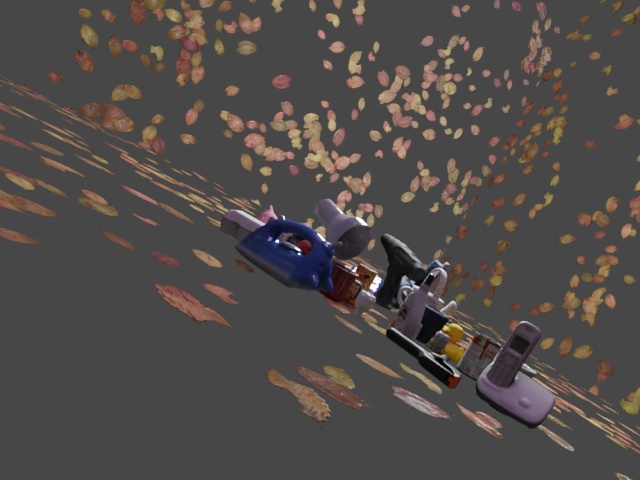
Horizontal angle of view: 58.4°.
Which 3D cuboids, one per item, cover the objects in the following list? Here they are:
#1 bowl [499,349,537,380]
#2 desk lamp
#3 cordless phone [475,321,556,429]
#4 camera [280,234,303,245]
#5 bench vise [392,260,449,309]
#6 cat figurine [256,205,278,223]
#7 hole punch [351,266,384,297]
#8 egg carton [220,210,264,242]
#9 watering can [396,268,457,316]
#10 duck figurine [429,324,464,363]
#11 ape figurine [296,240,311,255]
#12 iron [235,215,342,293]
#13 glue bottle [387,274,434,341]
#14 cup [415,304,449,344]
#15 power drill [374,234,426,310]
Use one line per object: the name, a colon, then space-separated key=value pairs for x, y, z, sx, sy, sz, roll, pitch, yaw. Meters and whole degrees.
bowl: x=0.490 y=0.346 z=1.544 sx=0.167 sy=0.075 sz=0.167 roll=29 pitch=4 yaw=-2
desk lamp: x=0.014 y=0.006 z=1.541 sx=0.202 sy=0.213 sz=0.118 roll=32 pitch=5 yaw=40
cordless phone: x=0.416 y=0.269 z=1.156 sx=0.147 sy=0.185 sz=0.094 roll=31 pitch=4 yaw=28
camera: x=-0.037 y=0.028 z=1.744 sx=0.143 sy=0.101 sz=0.137 roll=30 pitch=4 yaw=17
bench vise: x=0.327 y=0.147 z=1.923 sx=0.206 sy=0.220 sz=0.122 roll=30 pitch=4 yaw=27
cat figurine: x=-0.160 y=-0.045 z=1.673 sx=0.067 sy=0.118 sz=0.127 roll=28 pitch=4 yaw=-7
hole punch: x=0.115 y=0.128 z=1.580 sx=0.108 sy=0.091 sz=0.101 roll=29 pitch=4 yaw=10
egg carton: x=-0.194 y=-0.027 z=1.549 sx=0.150 sy=0.069 sz=0.107 roll=29 pitch=4 yaw=3
watering can: x=0.301 y=0.170 z=1.604 sx=0.173 sy=0.194 sz=0.100 roll=26 pitch=4 yaw=-38
duck figurine: x=0.343 y=0.262 z=1.492 sx=0.078 sy=0.086 sz=0.104 roll=27 pitch=4 yaw=-32
ape figurine: x=-0.054 y=0.043 z=1.461 sx=0.076 sy=0.092 sz=0.078 roll=30 pitch=4 yaw=18
iron: x=-0.072 y=0.017 z=1.297 sx=0.257 sy=0.141 sz=0.119 roll=30 pitch=4 yaw=26
glue bottle: x=0.220 y=0.156 z=1.339 sx=0.037 sy=0.173 sz=0.078 roll=27 pitch=4 yaw=-23
cup: x=0.280 y=0.222 z=1.505 sx=0.091 sy=0.095 sz=0.118 roll=30 pitch=4 yaw=21
power drill: x=0.224 y=0.104 z=1.815 sx=0.076 sy=0.208 sz=0.228 roll=26 pitch=4 yaw=-39
